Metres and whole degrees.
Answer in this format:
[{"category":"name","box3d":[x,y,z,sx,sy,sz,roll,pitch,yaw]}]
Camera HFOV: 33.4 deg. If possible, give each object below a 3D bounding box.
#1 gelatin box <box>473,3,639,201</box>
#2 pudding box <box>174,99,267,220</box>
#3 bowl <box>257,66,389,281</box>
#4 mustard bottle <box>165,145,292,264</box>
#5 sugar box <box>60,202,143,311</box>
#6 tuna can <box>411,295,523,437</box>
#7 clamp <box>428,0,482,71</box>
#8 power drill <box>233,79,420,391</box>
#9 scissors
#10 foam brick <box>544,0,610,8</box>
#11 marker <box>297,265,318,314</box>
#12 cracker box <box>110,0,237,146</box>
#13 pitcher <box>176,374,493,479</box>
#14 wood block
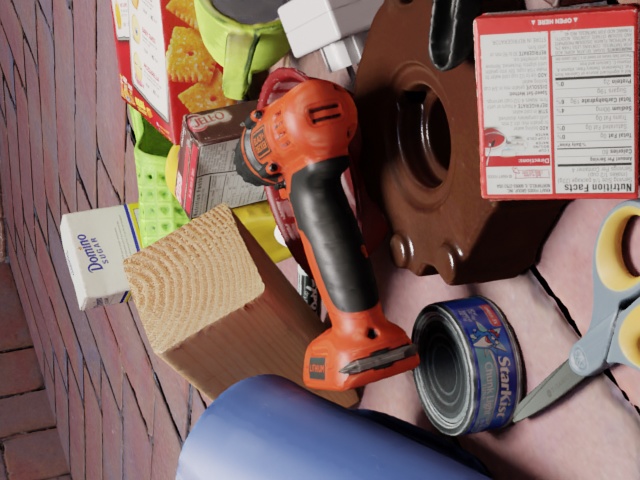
[{"category":"gelatin box","box3d":[0.112,-0.063,0.501,0.030,0.073,0.089,-42,-50,-66]},{"category":"pudding box","box3d":[-0.059,-0.069,0.864,0.039,0.113,0.090,61,152,31]},{"category":"bowl","box3d":[0.011,-0.049,0.768,0.162,0.055,0.162,45,143,49]},{"category":"mustard bottle","box3d":[-0.087,-0.053,0.966,0.192,0.096,0.058,-123,32,-45]},{"category":"sugar box","box3d":[-0.166,0.008,1.079,0.048,0.176,0.093,126,129,-61]},{"category":"tuna can","box3d":[0.089,0.079,0.668,0.086,0.033,0.086,173,90,-69]},{"category":"clamp","box3d":[0.056,-0.193,0.467,0.210,0.164,0.036,-58,38,16]},{"category":"power drill","box3d":[-0.005,0.001,0.689,0.185,0.057,0.187,161,92,-75]},{"category":"scissors","box3d":[0.139,0.041,0.555,0.202,0.016,0.096,145,114,-67]},{"category":"foam brick","box3d":[0.118,-0.150,0.470,0.053,0.051,0.078,-127,34,-48]},{"category":"marker","box3d":[-0.011,0.042,0.925,0.020,0.020,0.121,-132,37,-53]},{"category":"cracker box","box3d":[-0.135,-0.212,0.955,0.164,0.072,0.214,-140,43,-56]},{"category":"pitcher","box3d":[0.041,0.174,0.657,0.243,0.149,0.144,15,160,41]},{"category":"wood block","box3d":[-0.055,0.074,0.824,0.090,0.091,0.206,63,-176,36]}]
